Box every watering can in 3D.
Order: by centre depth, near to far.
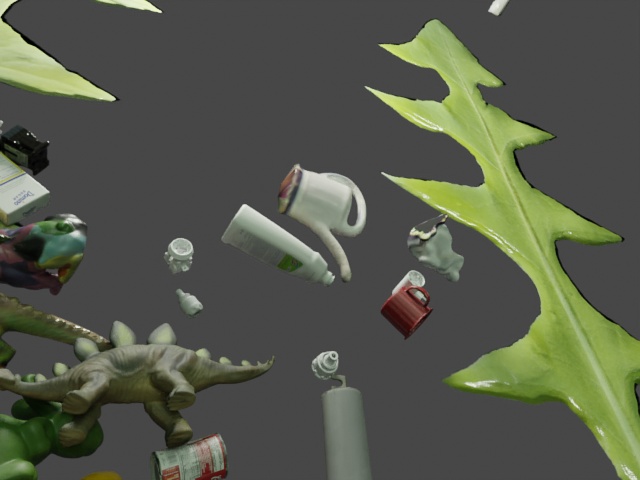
[{"bbox_3d":[0.004,-0.061,1.219,0.224,0.102,0.356,21,41,-8],"label":"watering can"}]

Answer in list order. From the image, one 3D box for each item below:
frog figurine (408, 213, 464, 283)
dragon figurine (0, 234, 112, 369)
[{"bbox_3d":[0.300,0.032,1.318,0.157,0.122,0.140,64,32,-17],"label":"frog figurine"},{"bbox_3d":[-0.505,0.072,0.753,0.410,0.237,0.125,9,43,-18],"label":"dragon figurine"}]
